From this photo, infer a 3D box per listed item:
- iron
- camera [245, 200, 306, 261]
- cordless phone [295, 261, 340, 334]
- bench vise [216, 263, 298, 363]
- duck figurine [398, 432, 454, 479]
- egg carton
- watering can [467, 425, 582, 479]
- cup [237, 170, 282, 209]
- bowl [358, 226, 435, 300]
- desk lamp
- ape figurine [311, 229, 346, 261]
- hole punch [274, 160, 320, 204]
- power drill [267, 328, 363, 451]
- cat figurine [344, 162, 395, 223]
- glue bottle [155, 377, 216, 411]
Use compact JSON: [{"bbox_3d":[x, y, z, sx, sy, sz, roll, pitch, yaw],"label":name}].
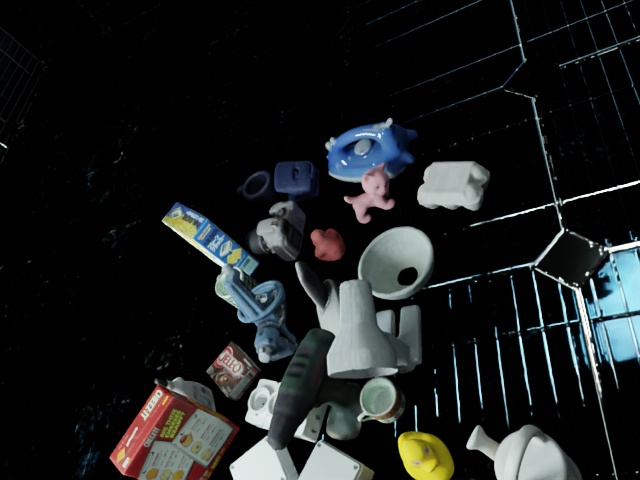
[{"bbox_3d":[0.101,-0.224,1.400,0.257,0.142,0.118,-9,54,31],"label":"iron"},{"bbox_3d":[-0.120,-0.023,1.442,0.136,0.101,0.143,-10,53,30],"label":"camera"},{"bbox_3d":[0.005,0.133,1.171,0.094,0.186,0.147,-34,45,11],"label":"cordless phone"},{"bbox_3d":[-0.127,0.148,1.231,0.121,0.220,0.207,-38,44,6],"label":"bench vise"},{"bbox_3d":[0.166,0.356,0.956,0.077,0.086,0.104,-51,44,-6],"label":"duck figurine"},{"bbox_3d":[0.287,-0.116,1.234,0.149,0.070,0.107,4,61,38],"label":"egg carton"},{"bbox_3d":[0.292,0.322,0.810,0.172,0.195,0.101,-7,55,32],"label":"watering can"},{"bbox_3d":[-0.158,-0.123,1.549,0.117,0.095,0.092,-9,54,31],"label":"cup"},{"bbox_3d":[0.169,0.059,1.186,0.167,0.075,0.167,-19,49,24],"label":"bowl"},{"bbox_3d":[0.098,0.177,1.048,0.117,0.214,0.203,-15,51,27],"label":"desk lamp"},{"bbox_3d":[0.012,0.005,1.329,0.078,0.092,0.076,-48,44,-3],"label":"ape figurine"},{"bbox_3d":[-0.060,-0.162,1.508,0.101,0.091,0.108,-19,49,24],"label":"hole punch"},{"bbox_3d":[0.000,0.289,1.040,0.075,0.209,0.230,-6,56,33],"label":"power drill"},{"bbox_3d":[0.115,-0.116,1.326,0.127,0.118,0.067,-33,45,12],"label":"cat figurine"},{"bbox_3d":[-0.297,0.335,1.249,0.037,0.174,0.078,-33,45,12],"label":"glue bottle"}]
